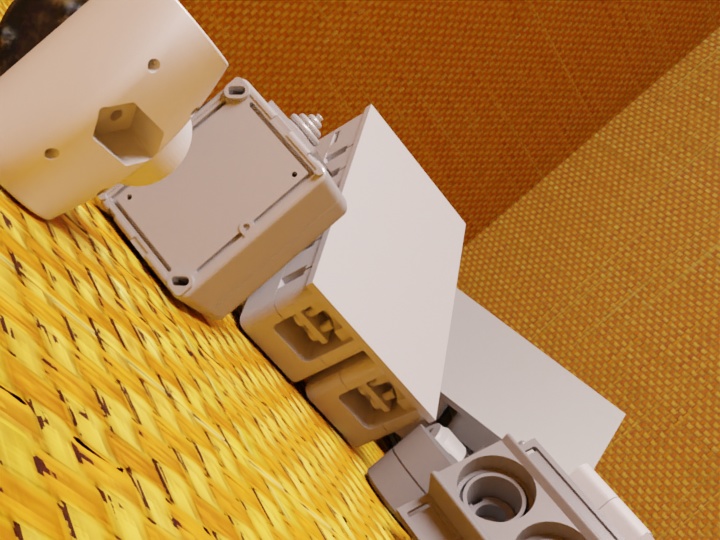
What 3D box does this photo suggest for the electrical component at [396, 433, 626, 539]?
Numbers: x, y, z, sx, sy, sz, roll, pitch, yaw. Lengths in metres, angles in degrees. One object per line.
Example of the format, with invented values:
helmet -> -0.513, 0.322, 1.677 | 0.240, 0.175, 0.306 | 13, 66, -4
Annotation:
electrical component -> 0.081, 0.141, 0.472 | 0.121, 0.079, 0.063 | 49, -29, 37

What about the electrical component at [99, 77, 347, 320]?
electrical component -> -0.052, -0.032, 0.471 | 0.061, 0.096, 0.061 | 49, -1, 18

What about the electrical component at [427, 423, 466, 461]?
electrical component -> 0.053, 0.129, 0.667 | 0.055, 0.045, 0.045 | 49, 0, -6

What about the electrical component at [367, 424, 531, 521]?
electrical component -> 0.065, 0.121, 0.585 | 0.052, 0.074, 0.138 | 49, 0, 41

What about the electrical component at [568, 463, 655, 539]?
electrical component -> 0.120, 0.172, 0.582 | 0.061, 0.089, 0.150 | 49, 0, 38

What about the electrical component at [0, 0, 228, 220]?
electrical component -> -0.081, -0.052, 0.359 | 0.043, 0.077, 0.079 | 49, -1, 21

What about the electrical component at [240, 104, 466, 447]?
electrical component -> 0.000, 0.000, 0.633 | 0.105, 0.060, 0.186 | 49, 31, -23

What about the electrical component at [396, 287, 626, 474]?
electrical component -> 0.073, 0.085, 0.733 | 0.186, 0.060, 0.105 | 37, 36, 11
